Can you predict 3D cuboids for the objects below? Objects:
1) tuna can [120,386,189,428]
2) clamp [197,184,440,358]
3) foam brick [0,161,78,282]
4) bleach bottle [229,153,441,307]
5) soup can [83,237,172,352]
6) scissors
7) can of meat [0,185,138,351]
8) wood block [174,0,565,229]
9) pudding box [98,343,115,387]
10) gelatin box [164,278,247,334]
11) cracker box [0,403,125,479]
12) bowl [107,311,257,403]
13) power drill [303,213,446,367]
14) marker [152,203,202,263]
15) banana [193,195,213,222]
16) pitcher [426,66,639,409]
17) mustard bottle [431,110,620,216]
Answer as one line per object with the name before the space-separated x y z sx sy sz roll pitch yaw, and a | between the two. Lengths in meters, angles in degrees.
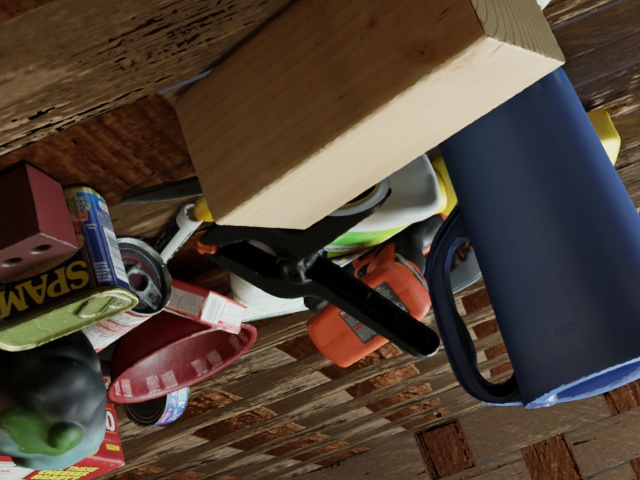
tuna can | -0.183 0.161 1.172 0.086 0.086 0.033 -33 159 37
clamp | -0.006 0.021 0.830 0.210 0.164 0.036 4 -138 40
foam brick | -0.208 -0.008 0.699 0.078 0.051 0.053 -23 162 10
bleach bottle | -0.006 0.001 0.925 0.102 0.068 0.251 -7 161 -32
soup can | -0.178 0.050 0.874 0.068 0.068 0.102 1 154 -48
scissors | -0.045 -0.062 0.741 0.202 0.096 0.016 7 173 23
can of meat | -0.188 0.020 0.747 0.102 0.084 0.057 -21 162 7
wood block | 0.022 -0.092 0.627 0.206 0.090 0.090 -32 158 34
pudding box | -0.253 0.135 1.081 0.090 0.039 0.113 -32 163 6
gelatin box | -0.117 0.057 0.961 0.073 0.030 0.089 16 173 21
cracker box | -0.316 0.202 0.980 0.214 0.072 0.164 -26 153 21
bowl | -0.147 0.103 1.070 0.162 0.055 0.162 -24 161 -9
power drill | 0.043 0.038 0.954 0.185 0.057 0.187 -38 -169 22
marker | -0.125 0.004 0.876 0.020 0.020 0.121 -8 159 -33
banana | -0.015 -0.058 0.774 0.198 0.037 0.069 -24 163 14
pitcher | 0.161 -0.002 0.786 0.149 0.243 0.145 -10 160 -27
mustard bottle | 0.157 -0.058 0.922 0.191 0.058 0.096 -14 160 -16
